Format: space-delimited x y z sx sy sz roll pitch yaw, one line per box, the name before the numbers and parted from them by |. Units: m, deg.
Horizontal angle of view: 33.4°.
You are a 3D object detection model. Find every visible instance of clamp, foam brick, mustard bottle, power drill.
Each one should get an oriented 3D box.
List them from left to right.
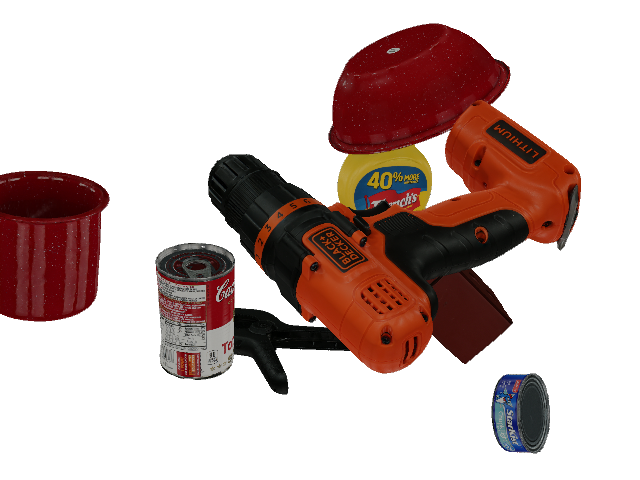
clamp | -0.069 0.119 1.246 0.210 0.036 0.164 13 22 29
mustard bottle | 0.063 -0.043 1.070 0.096 0.192 0.058 -2 22 -19
power drill | 0.047 -0.019 0.645 0.187 0.057 0.185 -27 52 -25
foam brick | 0.099 0.045 0.816 0.078 0.051 0.053 43 11 -28

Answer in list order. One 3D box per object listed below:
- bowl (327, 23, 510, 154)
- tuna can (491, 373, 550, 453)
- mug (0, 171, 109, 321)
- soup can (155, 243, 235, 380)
bowl | 0.072 -0.135 0.885 0.162 0.055 0.162 -21 25 10
tuna can | 0.218 0.187 1.159 0.034 0.086 0.086 -5 -3 33
mug | -0.209 0.006 0.750 0.117 0.081 0.093 -6 27 -29
soup can | -0.109 0.062 0.934 0.068 0.102 0.068 2 25 -1
